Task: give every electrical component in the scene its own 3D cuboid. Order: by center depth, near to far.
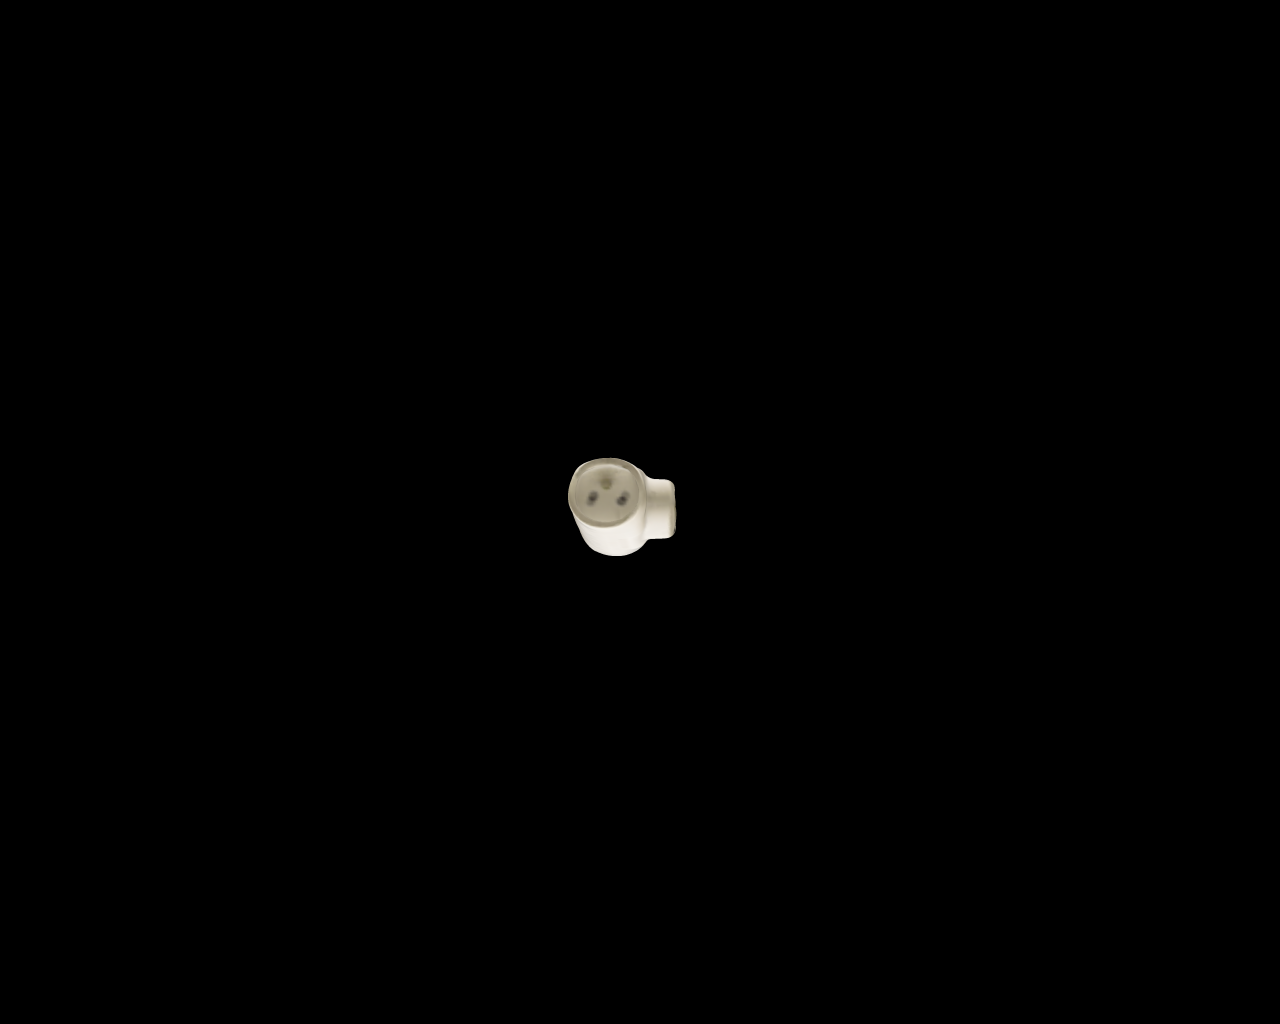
[{"bbox_3d":[0.001,-0.003,0.650,0.079,0.043,0.077,-1,-15,4],"label":"electrical component"}]
